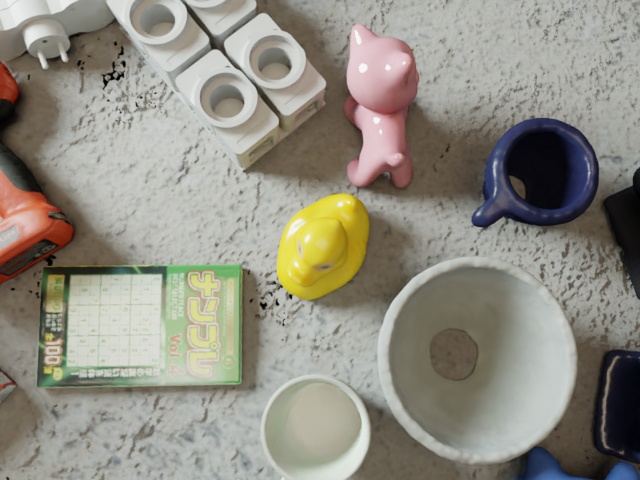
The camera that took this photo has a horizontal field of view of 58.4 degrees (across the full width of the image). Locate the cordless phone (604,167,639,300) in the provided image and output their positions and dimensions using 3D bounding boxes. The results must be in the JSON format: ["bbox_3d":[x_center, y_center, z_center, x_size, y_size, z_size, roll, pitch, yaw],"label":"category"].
[{"bbox_3d":[0.335,-0.013,0.469,0.094,0.185,0.147,-21,84,-6],"label":"cordless phone"}]

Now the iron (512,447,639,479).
[{"bbox_3d":[0.206,0.306,0.439,0.118,0.141,0.258,10,82,-2],"label":"iron"}]

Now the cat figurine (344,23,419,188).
[{"bbox_3d":[0.057,-0.118,0.501,0.067,0.117,0.128,-6,82,-4],"label":"cat figurine"}]

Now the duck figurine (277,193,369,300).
[{"bbox_3d":[0.005,0.002,0.498,0.077,0.086,0.104,36,82,2],"label":"duck figurine"}]

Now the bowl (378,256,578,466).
[{"bbox_3d":[0.127,0.100,0.497,0.167,0.074,0.167,1,82,-3],"label":"bowl"}]

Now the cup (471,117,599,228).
[{"bbox_3d":[0.173,-0.043,0.509,0.118,0.095,0.091,-37,85,-7],"label":"cup"}]

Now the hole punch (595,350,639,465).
[{"bbox_3d":[0.308,0.148,0.493,0.101,0.091,0.109,11,81,-2],"label":"hole punch"}]
